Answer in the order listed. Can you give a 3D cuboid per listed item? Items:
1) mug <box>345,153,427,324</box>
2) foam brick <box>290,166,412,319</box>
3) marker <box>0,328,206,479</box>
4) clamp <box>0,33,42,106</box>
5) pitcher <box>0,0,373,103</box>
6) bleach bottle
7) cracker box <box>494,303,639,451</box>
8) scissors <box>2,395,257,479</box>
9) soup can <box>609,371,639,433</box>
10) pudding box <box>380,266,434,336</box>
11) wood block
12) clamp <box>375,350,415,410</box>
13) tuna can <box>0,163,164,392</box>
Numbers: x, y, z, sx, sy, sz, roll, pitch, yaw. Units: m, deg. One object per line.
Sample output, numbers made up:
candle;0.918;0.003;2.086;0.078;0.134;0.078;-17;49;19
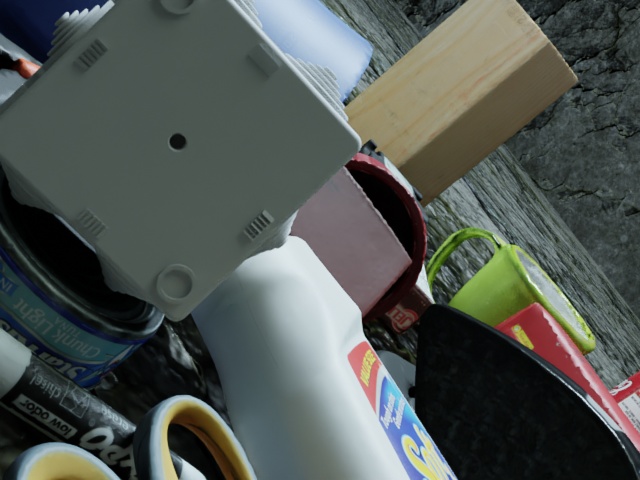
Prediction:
mug;0.010;-0.018;0.608;0.081;0.093;0.117;-79;156;-78
foam brick;-0.003;0.001;0.531;0.052;0.051;0.078;-43;103;-32
marker;-0.063;0.067;0.339;0.121;0.020;0.020;43;16;-28
clamp;-0.164;-0.077;0.347;0.171;0.039;0.120;14;43;-58
pitcher;-0.106;-0.114;0.475;0.242;0.145;0.149;43;4;-14
bleach bottle;0.014;0.089;0.377;0.251;0.068;0.102;60;15;17
cracker box;0.162;0.152;0.619;0.164;0.072;0.213;61;6;34
scissors;-0.033;0.129;0.275;0.096;0.016;0.202;15;45;-39
soup can;0.241;0.106;0.698;0.068;0.102;0.068;56;3;-4
pudding box;0.029;0.001;0.739;0.113;0.039;0.090;48;14;-18
wood block;0.115;-0.122;0.962;0.090;0.206;0.090;27;27;-57
clamp;0.044;0.107;0.521;0.165;0.036;0.209;55;15;18
tuna can;-0.093;0.009;0.363;0.086;0.034;0.086;46;15;-16
